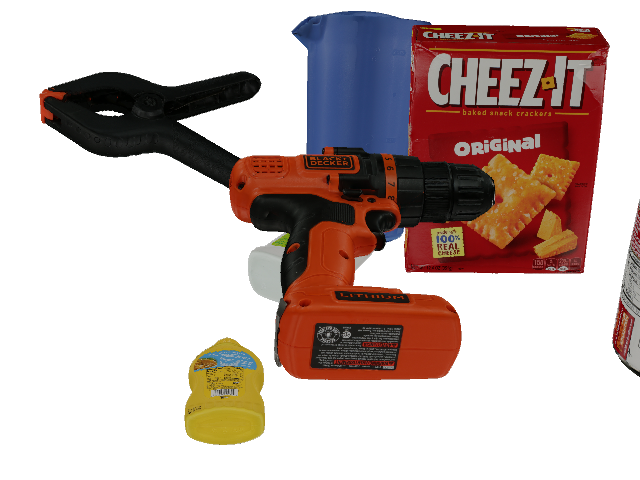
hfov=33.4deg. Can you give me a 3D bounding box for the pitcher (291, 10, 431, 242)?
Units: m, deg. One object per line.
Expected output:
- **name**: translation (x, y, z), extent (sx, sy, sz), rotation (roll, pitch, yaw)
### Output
- **pitcher**: translation (0.055, -0.124, 1.157), extent (0.149, 0.243, 0.144), rotation (8, 11, 26)

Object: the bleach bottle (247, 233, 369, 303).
- **bleach bottle**: translation (0.021, -0.008, 1.327), extent (0.103, 0.068, 0.250), rotation (16, 36, 28)

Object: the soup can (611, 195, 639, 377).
- **soup can**: translation (0.181, 0.013, 0.511), extent (0.068, 0.102, 0.068), rotation (2, 28, -1)

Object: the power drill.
- **power drill**: translation (0.036, 0.007, 0.679), extent (0.184, 0.057, 0.187), rotation (-1, 35, -5)

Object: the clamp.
- **clamp**: translation (-0.123, -0.100, 0.817), extent (0.171, 0.039, 0.120), rotation (14, 42, -3)

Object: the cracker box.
- **cracker box**: translation (0.158, -0.077, 0.942), extent (0.164, 0.214, 0.072), rotation (1, 24, 2)

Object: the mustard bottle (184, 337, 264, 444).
- **mustard bottle**: translation (-0.120, 0.180, 1.353), extent (0.096, 0.058, 0.191), rotation (-3, 27, -2)
